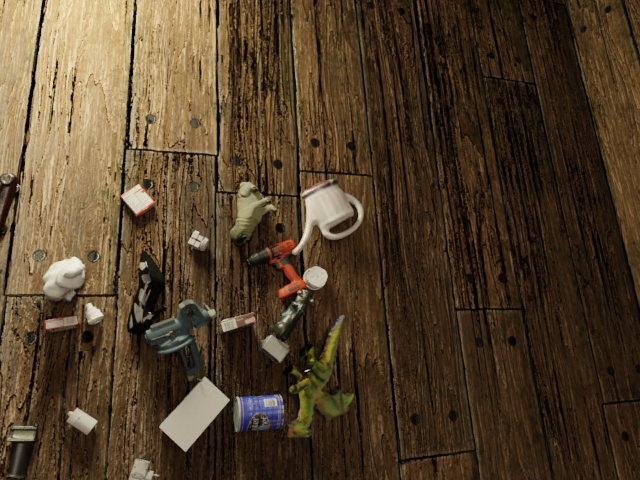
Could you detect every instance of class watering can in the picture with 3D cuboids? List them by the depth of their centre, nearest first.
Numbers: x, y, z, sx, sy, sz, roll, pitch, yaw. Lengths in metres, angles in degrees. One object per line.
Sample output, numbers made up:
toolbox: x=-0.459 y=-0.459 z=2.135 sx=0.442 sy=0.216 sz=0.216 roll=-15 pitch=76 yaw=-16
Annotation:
watering can: x=0.006 y=-0.094 z=1.873 sx=0.351 sy=0.102 sz=0.226 roll=-25 pitch=82 yaw=-30

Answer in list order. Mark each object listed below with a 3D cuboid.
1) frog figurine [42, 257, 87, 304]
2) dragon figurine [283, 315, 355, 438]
frog figurine: x=-0.757 y=0.112 z=1.521 sx=0.122 sy=0.157 sz=0.139 roll=39 pitch=66 yaw=-2
dragon figurine: x=0.020 y=0.475 z=1.715 sx=0.416 sy=0.122 sz=0.240 roll=-45 pitch=108 yaw=-24
